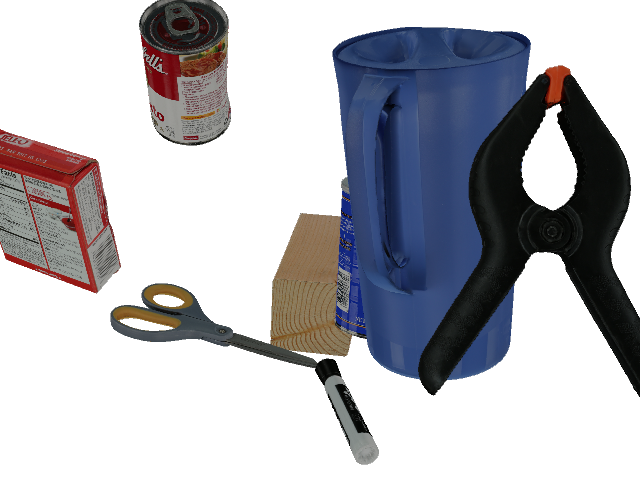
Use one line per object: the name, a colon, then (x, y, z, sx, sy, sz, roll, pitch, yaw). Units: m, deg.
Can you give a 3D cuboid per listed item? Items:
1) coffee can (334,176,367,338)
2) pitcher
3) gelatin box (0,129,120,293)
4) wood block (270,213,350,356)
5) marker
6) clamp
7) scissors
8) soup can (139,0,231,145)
coffee can: (0.067, 0.014, 1.020, 0.103, 0.140, 0.103, 3, 14, -1)
pitcher: (0.076, -0.023, 0.756, 0.149, 0.243, 0.145, -10, 23, -13)
gelatin box: (-0.163, -0.018, 0.643, 0.073, 0.089, 0.030, 17, 46, 21)
wood block: (0.003, 0.047, 1.270, 0.091, 0.090, 0.206, 6, 23, 5)
marker: (0.019, 0.130, 0.834, 0.020, 0.020, 0.121, 0, 27, -17)
clamp: (0.103, 0.002, 0.531, 0.120, 0.171, 0.039, -6, -4, -3)
scissors: (-0.098, 0.079, 1.021, 0.202, 0.016, 0.096, 8, 30, 2)
soup can: (-0.105, -0.134, 0.849, 0.068, 0.068, 0.102, 0, -39, -2)
